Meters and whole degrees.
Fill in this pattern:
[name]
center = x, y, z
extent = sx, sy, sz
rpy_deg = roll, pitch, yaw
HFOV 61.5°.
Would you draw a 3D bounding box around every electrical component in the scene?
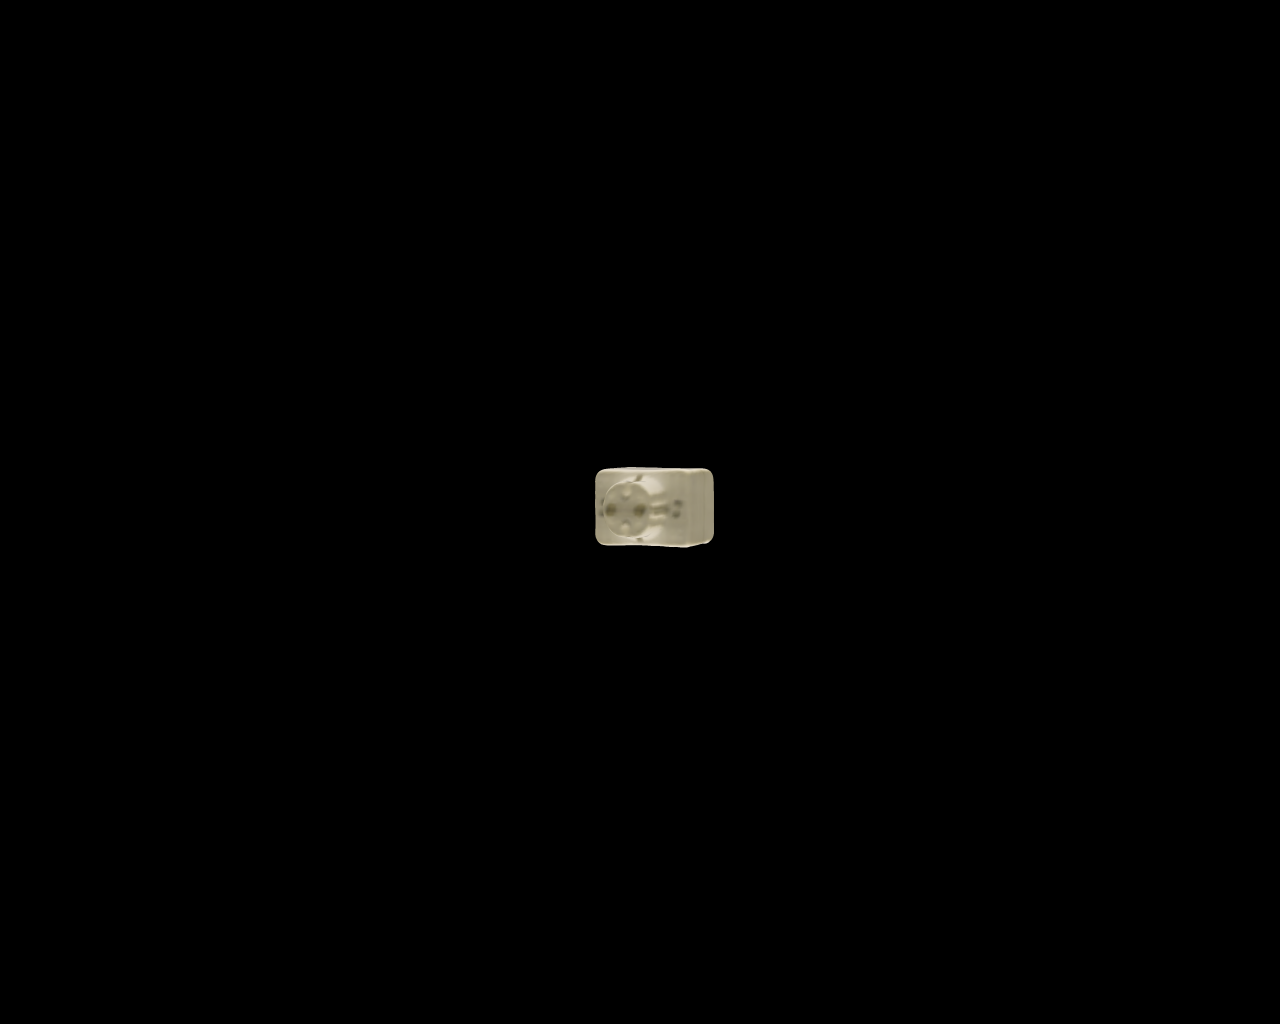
[electrical component]
center = 0.001, -0.003, 0.650
extent = 0.066, 0.047, 0.077
rpy_deg = 2, 4, 27
